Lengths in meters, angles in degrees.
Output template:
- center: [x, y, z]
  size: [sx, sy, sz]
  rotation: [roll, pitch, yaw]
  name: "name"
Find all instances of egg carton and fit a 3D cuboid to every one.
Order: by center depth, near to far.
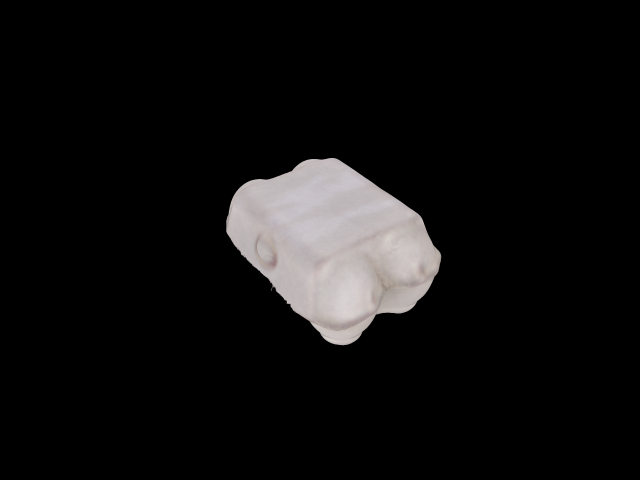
- center: [0.004, 0.001, 0.400]
  size: [0.107, 0.069, 0.149]
  rotation: [-25, 44, -28]
  name: "egg carton"
